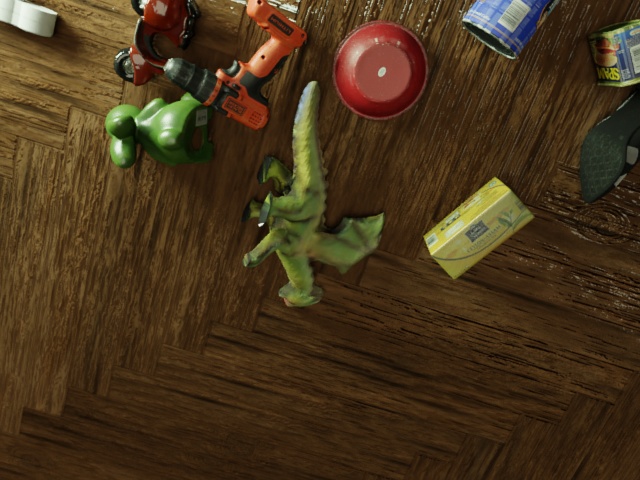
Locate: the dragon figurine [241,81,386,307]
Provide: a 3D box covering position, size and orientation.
[{"bbox_3d":[0.003,-0.046,0.908,0.242,0.404,0.124,18,21,-23],"label":"dragon figurine"}]
